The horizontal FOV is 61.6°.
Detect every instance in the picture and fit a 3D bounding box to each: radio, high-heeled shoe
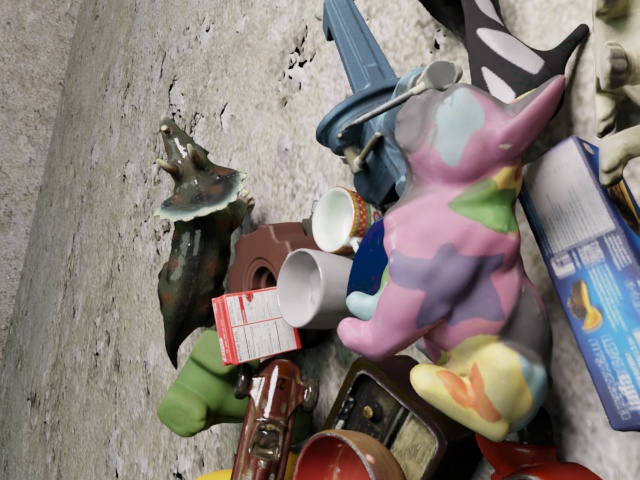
[{"bbox_3d":[0.055,0.231,0.520,0.131,0.073,0.229,41,114,47],"label":"radio"},{"bbox_3d":[0.114,-0.180,0.480,0.145,0.086,0.249,-44,58,-10],"label":"high-heeled shoe"}]

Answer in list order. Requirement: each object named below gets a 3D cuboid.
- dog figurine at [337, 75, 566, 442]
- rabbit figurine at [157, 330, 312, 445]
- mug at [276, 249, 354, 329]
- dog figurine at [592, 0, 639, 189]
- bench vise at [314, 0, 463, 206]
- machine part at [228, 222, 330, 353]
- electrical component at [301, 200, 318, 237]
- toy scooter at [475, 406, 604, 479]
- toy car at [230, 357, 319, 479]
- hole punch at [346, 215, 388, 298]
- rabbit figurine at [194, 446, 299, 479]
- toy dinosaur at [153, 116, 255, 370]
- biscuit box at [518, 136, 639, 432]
[{"bbox_3d":[0.114,0.001,0.370,0.192,0.108,0.219,32,106,7],"label":"dog figurine"},{"bbox_3d":[-0.094,0.201,0.663,0.121,0.170,0.159,-61,1,-15],"label":"rabbit figurine"},{"bbox_3d":[0.013,0.052,0.584,0.110,0.107,0.080,41,113,52],"label":"mug"},{"bbox_3d":[0.272,-0.117,0.326,0.191,0.121,0.172,-3,57,25],"label":"dog figurine"},{"bbox_3d":[0.051,-0.140,0.504,0.223,0.129,0.240,75,173,-78],"label":"bench vise"},{"bbox_3d":[-0.056,0.063,0.687,0.180,0.056,0.179,6,97,52],"label":"machine part"},{"bbox_3d":[-0.001,-0.002,0.681,0.063,0.021,0.094,20,98,51],"label":"electrical component"},{"bbox_3d":[0.168,0.212,0.382,0.184,0.075,0.135,41,114,51],"label":"toy scooter"},{"bbox_3d":[-0.059,0.219,0.548,0.053,0.089,0.202,121,163,-62],"label":"toy car"},{"bbox_3d":[0.089,0.014,0.514,0.142,0.092,0.116,-24,61,51],"label":"hole punch"},{"bbox_3d":[-0.083,0.325,0.635,0.122,0.162,0.173,-11,55,63],"label":"rabbit figurine"},{"bbox_3d":[-0.179,0.038,0.764,0.192,0.131,0.404,-76,-5,-79],"label":"toy dinosaur"},{"bbox_3d":[0.207,0.027,0.380,0.059,0.063,0.203,-36,57,41],"label":"biscuit box"}]
